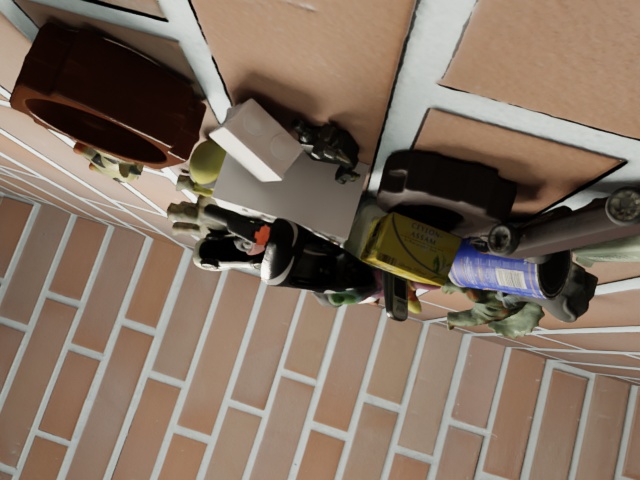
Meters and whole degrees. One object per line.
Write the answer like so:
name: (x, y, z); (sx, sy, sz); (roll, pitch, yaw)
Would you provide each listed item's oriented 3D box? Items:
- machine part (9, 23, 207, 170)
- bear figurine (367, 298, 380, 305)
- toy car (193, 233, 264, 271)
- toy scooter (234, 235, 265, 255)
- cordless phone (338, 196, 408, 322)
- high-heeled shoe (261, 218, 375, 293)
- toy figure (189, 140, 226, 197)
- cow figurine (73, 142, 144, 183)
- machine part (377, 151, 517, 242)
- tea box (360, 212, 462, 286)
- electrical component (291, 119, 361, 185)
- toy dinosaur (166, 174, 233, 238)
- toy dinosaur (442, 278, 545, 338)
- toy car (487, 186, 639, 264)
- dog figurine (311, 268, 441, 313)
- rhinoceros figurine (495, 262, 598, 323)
machine part: (-0.257, -0.166, 0.659); (0.201, 0.087, 0.201); (22, 170, -32)
bear figurine: (0.177, 0.094, 1.250); (0.120, 0.132, 0.196); (6, 176, -2)
toy car: (-0.164, 0.024, 1.095); (0.202, 0.073, 0.056); (-1, 158, 17)
toy scooter: (-0.060, -0.014, 0.996); (0.135, 0.075, 0.184); (32, 128, -26)
cordless phone: (0.090, 0.034, 0.864); (0.089, 0.184, 0.146); (-22, 149, 34)
high-heeled shoe: (0.006, 0.033, 0.706); (0.145, 0.086, 0.248); (13, 175, 4)
toy figure: (-0.120, -0.094, 0.844); (0.180, 0.082, 0.089); (31, 146, -28)
cow figurine: (-0.348, -0.148, 0.926); (0.127, 0.085, 0.195); (24, 167, -6)
machine part: (0.154, -0.051, 0.676); (0.179, 0.056, 0.179); (18, 170, 3)
tea box: (0.118, 0.014, 0.743); (0.098, 0.068, 0.169); (21, 176, -4)
electrical component: (0.012, -0.105, 0.647); (0.078, 0.045, 0.102); (12, 169, 19)
toy dinosaur: (-0.207, -0.066, 1.108); (0.199, 0.105, 0.471); (11, 167, -10)
toy dinosaur: (0.331, 0.091, 1.016); (0.192, 0.131, 0.404); (-3, 157, 14)
toy car: (0.276, -0.015, 0.582); (0.089, 0.053, 0.202); (7, 164, -37)
dog figurine: (0.107, 0.077, 0.983); (0.219, 0.108, 0.192); (25, -147, -4)
rhinoceros figurine: (0.322, 0.059, 0.820); (0.073, 0.112, 0.191); (20, -173, -41)
